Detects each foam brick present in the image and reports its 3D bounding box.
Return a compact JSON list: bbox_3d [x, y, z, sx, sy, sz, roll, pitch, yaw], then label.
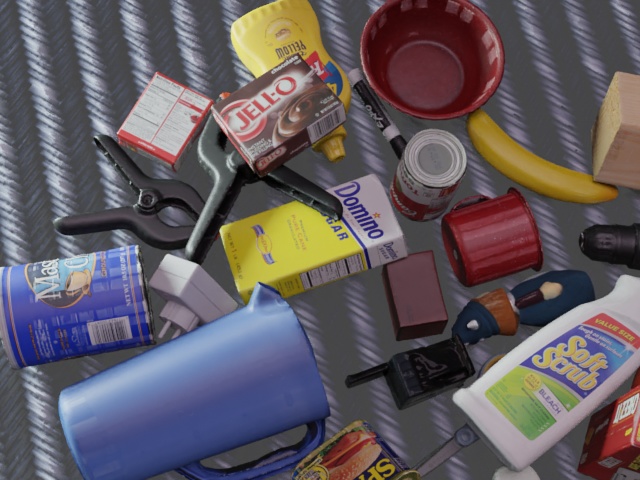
[{"bbox_3d":[0.098,0.058,1.108,0.053,0.051,0.078,-9,70,-4],"label":"foam brick"}]

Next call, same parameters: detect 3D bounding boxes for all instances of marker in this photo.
[{"bbox_3d":[0.067,-0.139,1.191,0.020,0.020,0.121,-28,75,-12],"label":"marker"}]

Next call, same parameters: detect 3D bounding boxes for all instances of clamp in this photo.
[{"bbox_3d":[-0.192,-0.029,1.127,0.171,0.039,0.120,27,74,6],"label":"clamp"},{"bbox_3d":[-0.067,-0.075,1.120,0.164,0.036,0.210,-12,54,4],"label":"clamp"}]

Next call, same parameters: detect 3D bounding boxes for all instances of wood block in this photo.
[{"bbox_3d":[0.407,-0.103,1.150,0.206,0.090,0.090,11,46,0],"label":"wood block"}]

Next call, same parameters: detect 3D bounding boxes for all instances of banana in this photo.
[{"bbox_3d":[0.233,-0.089,1.175,0.198,0.037,0.069,37,73,9],"label":"banana"}]

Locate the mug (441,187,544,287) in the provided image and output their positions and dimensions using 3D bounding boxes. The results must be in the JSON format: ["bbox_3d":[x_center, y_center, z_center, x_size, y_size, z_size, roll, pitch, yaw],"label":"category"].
[{"bbox_3d":[0.174,-0.007,1.123,0.081,0.093,0.117,-18,44,-4],"label":"mug"}]

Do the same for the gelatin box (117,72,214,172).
[{"bbox_3d":[-0.167,-0.129,1.168,0.073,0.030,0.089,27,71,7],"label":"gelatin box"}]

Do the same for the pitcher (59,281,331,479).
[{"bbox_3d":[-0.116,0.160,1.029,0.242,0.145,0.149,-21,62,-7],"label":"pitcher"}]

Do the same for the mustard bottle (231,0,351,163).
[{"bbox_3d":[-0.020,-0.170,1.176,0.096,0.058,0.192,-22,74,-12],"label":"mustard bottle"}]

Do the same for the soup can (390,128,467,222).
[{"bbox_3d":[0.114,-0.067,1.126,0.068,0.102,0.068,1,72,-4],"label":"soup can"}]

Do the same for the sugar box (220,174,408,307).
[{"bbox_3d":[-0.007,0.001,1.099,0.176,0.048,0.093,-21,53,0],"label":"sugar box"}]

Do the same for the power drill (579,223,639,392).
[{"bbox_3d":[0.363,0.072,1.117,0.184,0.057,0.187,5,72,2],"label":"power drill"}]

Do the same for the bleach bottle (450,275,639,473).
[{"bbox_3d":[0.254,0.112,1.055,0.250,0.068,0.102,-41,77,-7],"label":"bleach bottle"}]

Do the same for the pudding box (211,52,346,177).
[{"bbox_3d":[-0.042,-0.130,1.102,0.113,0.039,0.090,-33,60,-10],"label":"pudding box"}]

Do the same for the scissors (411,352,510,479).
[{"bbox_3d":[0.146,0.180,1.088,0.201,0.016,0.096,-18,71,-9],"label":"scissors"}]

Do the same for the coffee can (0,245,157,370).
[{"bbox_3d":[-0.240,0.066,1.058,0.140,0.103,0.103,-10,72,-7],"label":"coffee can"}]

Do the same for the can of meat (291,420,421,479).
[{"bbox_3d":[0.033,0.234,1.027,0.102,0.057,0.084,-34,47,-14],"label":"can of meat"}]

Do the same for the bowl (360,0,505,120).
[{"bbox_3d":[0.122,-0.197,1.195,0.162,0.055,0.162,1,71,-3],"label":"bowl"}]

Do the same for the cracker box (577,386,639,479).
[{"bbox_3d":[0.376,0.211,1.014,0.213,0.164,0.072,19,69,3],"label":"cracker box"}]
